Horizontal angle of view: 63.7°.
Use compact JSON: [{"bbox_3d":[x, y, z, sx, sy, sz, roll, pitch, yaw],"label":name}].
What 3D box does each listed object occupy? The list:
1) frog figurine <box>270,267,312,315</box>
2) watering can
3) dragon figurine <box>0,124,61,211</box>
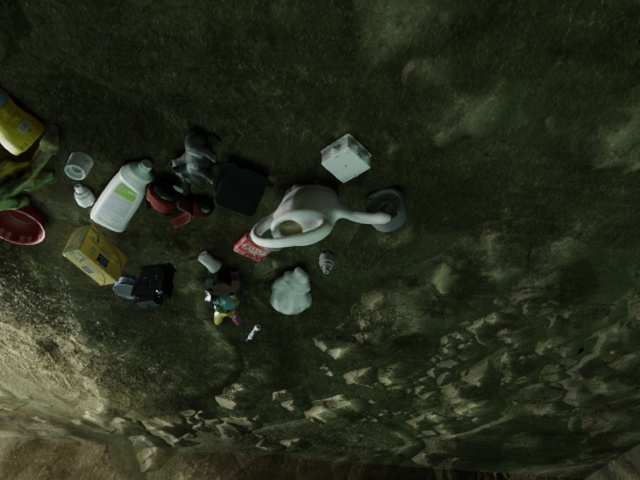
[{"bbox_3d":[-0.079,0.159,1.579,0.137,0.125,0.157,40,142,-11],"label":"frog figurine"},{"bbox_3d":[0.004,-0.062,1.233,0.346,0.229,0.102,-10,120,16],"label":"watering can"},{"bbox_3d":[-0.742,-0.107,1.178,0.121,0.414,0.243,45,165,-20],"label":"dragon figurine"}]
